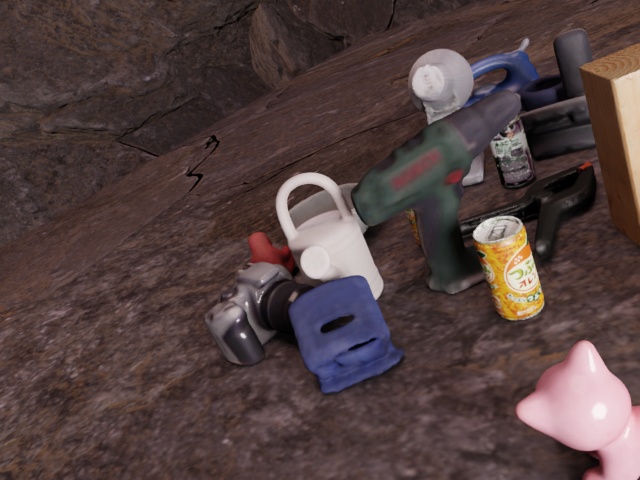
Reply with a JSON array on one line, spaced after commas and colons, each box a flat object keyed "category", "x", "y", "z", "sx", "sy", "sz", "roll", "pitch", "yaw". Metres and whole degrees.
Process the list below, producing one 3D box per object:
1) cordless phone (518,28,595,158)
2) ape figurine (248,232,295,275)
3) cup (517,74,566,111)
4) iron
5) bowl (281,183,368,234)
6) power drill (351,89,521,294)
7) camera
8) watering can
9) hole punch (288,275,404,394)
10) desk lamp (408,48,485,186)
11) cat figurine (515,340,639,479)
[{"category": "cordless phone", "x": 0.386, "y": -0.241, "z": 0.938, "sx": 0.147, "sy": 0.185, "sz": 0.094, "roll": -14, "pitch": 25, "yaw": 22}, {"category": "ape figurine", "x": -0.086, "y": 0.027, "z": 0.937, "sx": 0.077, "sy": 0.092, "sz": 0.076, "roll": -17, "pitch": 24, "yaw": 17}, {"category": "cup", "x": 0.397, "y": -0.232, "z": 1.025, "sx": 0.117, "sy": 0.095, "sz": 0.091, "roll": -17, "pitch": 24, "yaw": 16}, {"category": "iron", "x": 0.334, "y": -0.305, "z": 1.184, "sx": 0.258, "sy": 0.142, "sz": 0.118, "roll": -20, "pitch": 23, "yaw": 9}, {"category": "bowl", "x": 0.022, "y": -0.027, "z": 0.972, "sx": 0.167, "sy": 0.075, "sz": 0.167, "roll": -20, "pitch": 23, "yaw": 9}, {"category": "power drill", "x": 0.163, "y": -0.049, "z": 0.709, "sx": 0.229, "sy": 0.209, "sz": 0.075, "roll": -24, "pitch": 23, "yaw": 0}, {"category": "camera", "x": -0.066, "y": 0.091, "z": 0.769, "sx": 0.136, "sy": 0.101, "sz": 0.143, "roll": 4, "pitch": 36, "yaw": 48}, {"category": "watering can", "x": 0.009, "y": 0.002, "z": 0.767, "sx": 0.101, "sy": 0.194, "sz": 0.172, "roll": -27, "pitch": 23, "yaw": -6}, {"category": "hole punch", "x": 0.027, "y": 0.105, "z": 0.660, "sx": 0.108, "sy": 0.091, "sz": 0.101, "roll": -24, "pitch": 23, "yaw": 1}, {"category": "desk lamp", "x": 0.224, "y": -0.226, "z": 1.026, "sx": 0.117, "sy": 0.214, "sz": 0.203, "roll": -14, "pitch": 25, "yaw": 22}, {"category": "cat figurine", "x": 0.211, "y": 0.124, "z": 0.405, "sx": 0.127, "sy": 0.118, "sz": 0.067, "roll": -10, "pitch": 27, "yaw": 30}]
